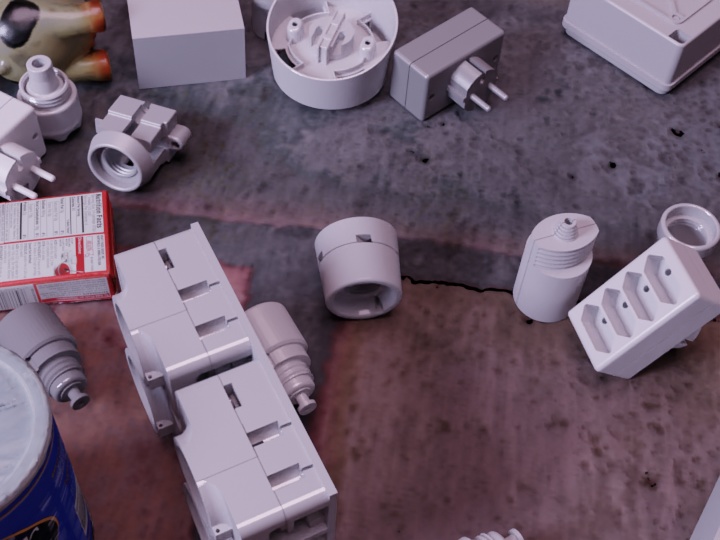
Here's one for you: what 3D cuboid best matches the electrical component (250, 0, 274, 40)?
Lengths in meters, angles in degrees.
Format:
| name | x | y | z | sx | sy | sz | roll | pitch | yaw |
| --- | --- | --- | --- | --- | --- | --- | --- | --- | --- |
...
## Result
| name | x | y | z | sx | sy | sz | roll | pitch | yaw |
| --- | --- | --- | --- | --- | --- | --- | --- | --- | --- |
| electrical component | -0.069 | -0.211 | 0.858 | 0.040 | 0.046 | 0.040 | 2 | 54 | -2 |

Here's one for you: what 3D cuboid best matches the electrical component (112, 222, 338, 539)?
| name | x | y | z | sx | sy | sz | roll | pitch | yaw |
| --- | --- | --- | --- | --- | --- | --- | --- | --- | --- |
| electrical component | -0.081 | 0.081 | 0.606 | 0.060 | 0.105 | 0.186 | -21 | 57 | -17 |

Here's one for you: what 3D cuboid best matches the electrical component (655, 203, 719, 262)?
| name | x | y | z | sx | sy | sz | roll | pitch | yaw |
| --- | --- | --- | --- | --- | --- | --- | --- | --- | --- |
| electrical component | 0.219 | -0.016 | 0.732 | 0.040 | 0.046 | 0.040 | 2 | 54 | -2 |

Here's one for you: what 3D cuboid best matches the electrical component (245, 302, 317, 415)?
| name | x | y | z | sx | sy | sz | roll | pitch | yaw |
| --- | --- | --- | --- | --- | --- | --- | --- | --- | --- |
| electrical component | -0.050 | 0.056 | 0.667 | 0.040 | 0.040 | 0.078 | -23 | 59 | -19 |

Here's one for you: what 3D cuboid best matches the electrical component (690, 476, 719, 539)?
| name | x | y | z | sx | sy | sz | roll | pitch | yaw |
| --- | --- | --- | --- | --- | --- | --- | --- | --- | --- |
| electrical component | 0.220 | 0.142 | 0.579 | 0.060 | 0.105 | 0.186 | 28 | 57 | 17 |

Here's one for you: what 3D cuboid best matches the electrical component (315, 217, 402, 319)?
| name | x | y | z | sx | sy | sz | roll | pitch | yaw |
| --- | --- | --- | --- | --- | --- | --- | --- | --- | --- |
| electrical component | 0.000 | 0.000 | 0.703 | 0.055 | 0.055 | 0.047 | -4 | 58 | -6 |

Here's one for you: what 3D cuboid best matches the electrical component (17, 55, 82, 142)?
| name | x | y | z | sx | sy | sz | roll | pitch | yaw |
| --- | --- | --- | --- | --- | --- | --- | --- | --- | --- |
| electrical component | -0.226 | -0.126 | 0.776 | 0.043 | 0.062 | 0.043 | 2 | 54 | -2 |

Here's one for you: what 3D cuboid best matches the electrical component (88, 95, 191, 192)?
| name | x | y | z | sx | sy | sz | roll | pitch | yaw |
| --- | --- | --- | --- | --- | --- | --- | --- | --- | --- |
| electrical component | -0.162 | -0.089 | 0.764 | 0.066 | 0.048 | 0.055 | 17 | 47 | 9 |

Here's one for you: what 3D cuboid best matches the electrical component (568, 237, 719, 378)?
| name | x | y | z | sx | sy | sz | roll | pitch | yaw |
| --- | --- | --- | --- | --- | --- | --- | --- | --- | --- |
| electrical component | 0.193 | 0.029 | 0.687 | 0.076 | 0.083 | 0.047 | 16 | 42 | -41 |

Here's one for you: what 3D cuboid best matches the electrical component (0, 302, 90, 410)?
| name | x | y | z | sx | sy | sz | roll | pitch | yaw |
| --- | --- | --- | --- | --- | --- | --- | --- | --- | --- |
| electrical component | -0.191 | 0.054 | 0.659 | 0.040 | 0.040 | 0.078 | -32 | 61 | -24 |

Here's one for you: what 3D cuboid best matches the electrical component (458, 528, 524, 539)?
| name | x | y | z | sx | sy | sz | roll | pitch | yaw |
| --- | --- | --- | --- | --- | --- | --- | --- | --- | --- |
| electrical component | 0.057 | 0.167 | 0.591 | 0.078 | 0.040 | 0.040 | -27 | 60 | -22 |

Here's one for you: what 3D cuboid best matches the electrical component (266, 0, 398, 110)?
| name | x | y | z | sx | sy | sz | roll | pitch | yaw |
| --- | --- | --- | --- | --- | --- | --- | --- | --- | --- |
| electrical component | -0.022 | -0.174 | 0.822 | 0.099 | 0.064 | 0.099 | 2 | 54 | -2 |

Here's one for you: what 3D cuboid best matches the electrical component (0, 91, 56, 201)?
| name | x | y | z | sx | sy | sz | roll | pitch | yaw |
| --- | --- | --- | --- | --- | --- | --- | --- | --- | --- |
| electrical component | -0.247 | -0.071 | 0.744 | 0.076 | 0.047 | 0.083 | 26 | 56 | 15 |

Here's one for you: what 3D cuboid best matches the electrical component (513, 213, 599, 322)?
| name | x | y | z | sx | sy | sz | roll | pitch | yaw |
| --- | --- | --- | --- | --- | --- | --- | --- | --- | --- |
| electrical component | 0.127 | -0.006 | 0.698 | 0.043 | 0.081 | 0.043 | 2 | 54 | -2 |

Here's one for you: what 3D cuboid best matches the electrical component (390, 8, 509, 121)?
| name | x | y | z | sx | sy | sz | roll | pitch | yaw |
| --- | --- | --- | --- | --- | --- | --- | --- | --- | --- |
| electrical component | 0.079 | -0.147 | 0.819 | 0.083 | 0.047 | 0.076 | -34 | 62 | -25 |

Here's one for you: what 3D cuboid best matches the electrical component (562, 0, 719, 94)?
| name | x | y | z | sx | sy | sz | roll | pitch | yaw |
| --- | --- | --- | --- | --- | --- | --- | --- | --- | --- |
| electrical component | 0.241 | -0.211 | 0.871 | 0.109 | 0.056 | 0.109 | -37 | 64 | -26 |
